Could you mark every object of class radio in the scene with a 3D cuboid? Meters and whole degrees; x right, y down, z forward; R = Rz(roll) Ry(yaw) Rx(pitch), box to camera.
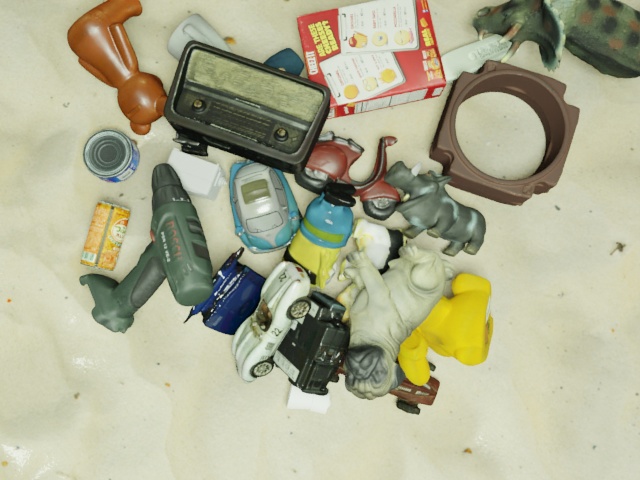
[{"bbox_3d":[-0.109,-0.193,0.806,0.230,0.073,0.131,19,83,4],"label":"radio"}]

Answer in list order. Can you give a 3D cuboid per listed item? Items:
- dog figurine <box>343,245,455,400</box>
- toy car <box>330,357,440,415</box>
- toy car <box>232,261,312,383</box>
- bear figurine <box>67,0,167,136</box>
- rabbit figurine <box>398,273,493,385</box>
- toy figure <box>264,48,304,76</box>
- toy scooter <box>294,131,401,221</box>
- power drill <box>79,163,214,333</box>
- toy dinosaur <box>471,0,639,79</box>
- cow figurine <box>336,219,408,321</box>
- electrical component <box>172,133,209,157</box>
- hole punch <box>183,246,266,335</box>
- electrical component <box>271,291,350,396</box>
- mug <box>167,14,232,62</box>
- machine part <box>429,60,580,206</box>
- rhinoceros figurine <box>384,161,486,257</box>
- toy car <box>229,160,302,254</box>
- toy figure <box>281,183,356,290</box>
[{"bbox_3d":[0.112,0.115,0.734,0.172,0.121,0.190,-9,69,7],"label":"dog figurine"},{"bbox_3d":[0.089,0.204,0.842,0.202,0.053,0.089,22,82,5],"label":"toy car"},{"bbox_3d":[-0.077,0.125,0.806,0.056,0.074,0.201,18,112,-36],"label":"toy car"},{"bbox_3d":[-0.309,-0.284,0.884,0.195,0.120,0.132,48,42,-19],"label":"bear figurine"},{"bbox_3d":[0.167,0.137,0.813,0.173,0.121,0.162,9,49,25],"label":"rabbit figurine"},{"bbox_3d":[-0.096,-0.253,0.888,0.154,0.064,0.058,-41,86,-3],"label":"toy figure"},{"bbox_3d":[0.055,-0.122,0.866,0.184,0.075,0.135,23,85,1],"label":"toy scooter"},{"bbox_3d":[-0.258,0.024,0.804,0.207,0.086,0.232,-36,63,9],"label":"power drill"},{"bbox_3d":[0.448,-0.315,0.829,0.405,0.131,0.192,16,75,-8],"label":"toy dinosaur"},{"bbox_3d":[0.078,0.054,0.852,0.098,0.068,0.167,15,85,-3],"label":"cow figurine"},{"bbox_3d":[-0.203,-0.203,0.882,0.048,0.075,0.119,10,81,1],"label":"electrical component"},{"bbox_3d":[-0.136,0.087,0.832,0.092,0.116,0.142,40,87,-3],"label":"hole punch"},{"bbox_3d":[-0.012,0.148,0.809,0.058,0.115,0.134,20,97,-39],"label":"electrical component"},{"bbox_3d":[-0.184,-0.308,0.880,0.107,0.109,0.081,41,81,-8],"label":"mug"},{"bbox_3d":[0.292,-0.169,0.859,0.202,0.087,0.201,19,85,5],"label":"machine part"},{"bbox_3d":[0.180,-0.049,0.827,0.190,0.073,0.112,31,77,-17],"label":"rhinoceros figurine"},{"bbox_3d":[-0.091,-0.063,0.849,0.109,0.103,0.161,-14,86,-1],"label":"toy car"},{"bbox_3d":[-0.001,-0.004,0.825,0.089,0.082,0.180,28,123,15],"label":"toy figure"}]
